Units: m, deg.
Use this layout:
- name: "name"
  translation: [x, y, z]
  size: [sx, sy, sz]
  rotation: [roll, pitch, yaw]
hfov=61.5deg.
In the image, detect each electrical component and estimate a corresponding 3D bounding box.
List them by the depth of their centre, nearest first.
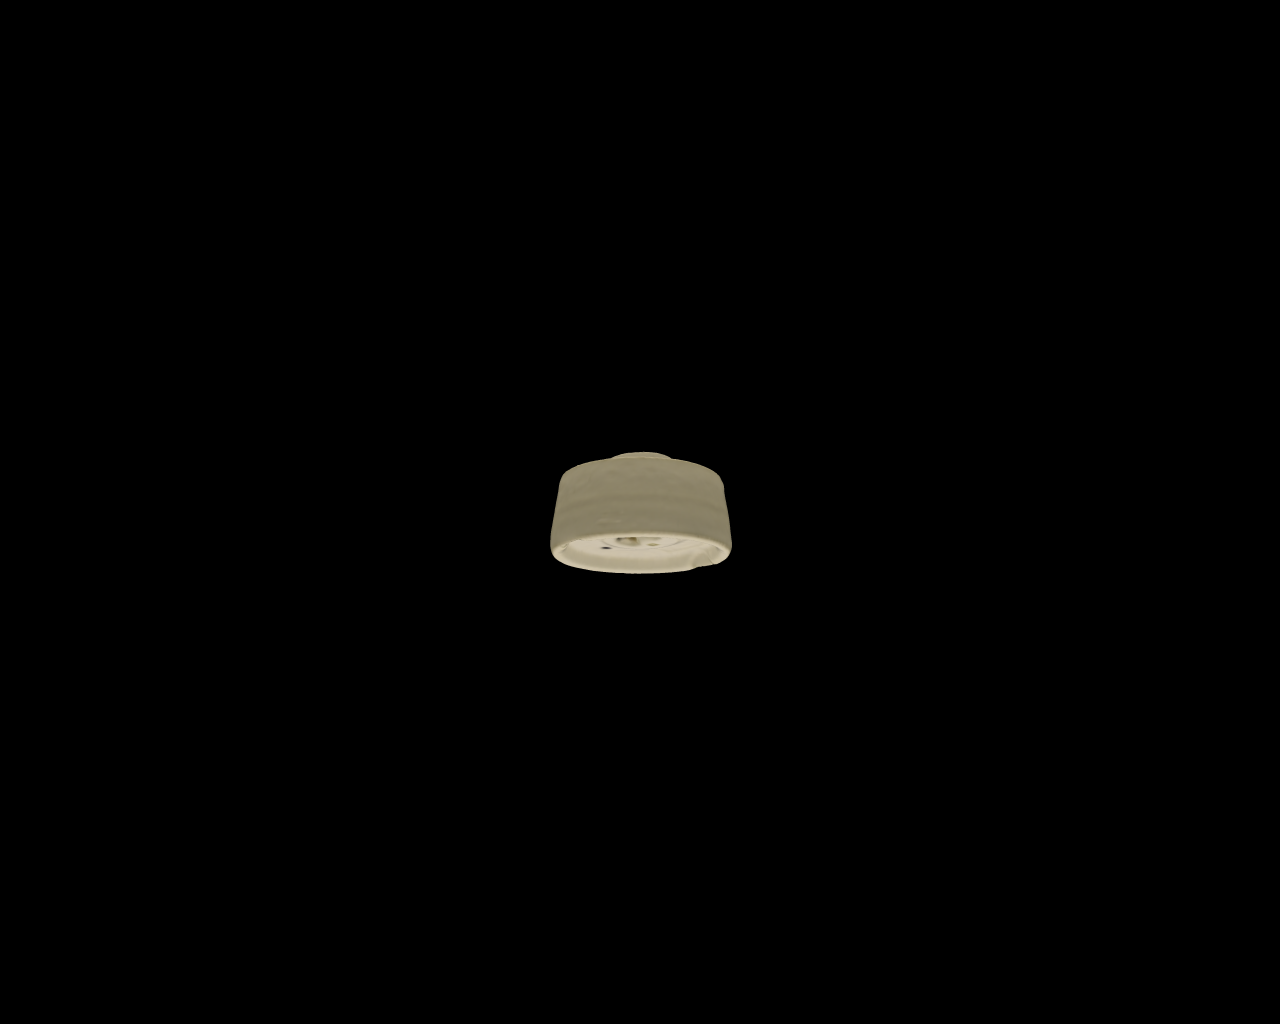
- name: "electrical component"
  translation: [0.001, -0.003, 0.650]
  size: [0.108, 0.060, 0.108]
  rotation: [0, -15, 0]
